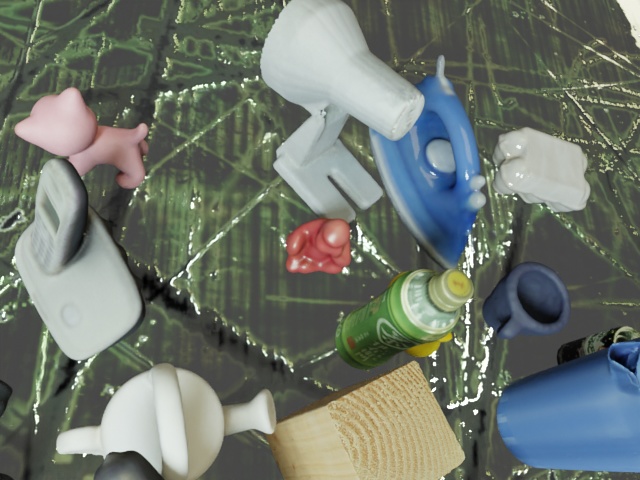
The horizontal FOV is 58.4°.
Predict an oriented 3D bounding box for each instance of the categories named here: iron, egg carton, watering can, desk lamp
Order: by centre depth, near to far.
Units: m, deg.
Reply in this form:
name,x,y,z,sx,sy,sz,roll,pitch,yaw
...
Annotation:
name,x,y,z,sx,sy,sz,roll,pitch,yaw
watering can,-0.126,0.158,0.491,0.173,0.193,0.101,-25,78,-28
desk lamp,0.020,-0.148,0.667,0.203,0.213,0.118,48,60,4
iron,0.161,-0.101,0.742,0.119,0.141,0.258,-10,72,-24
egg carton,0.328,-0.102,0.848,0.150,0.069,0.107,14,64,-15

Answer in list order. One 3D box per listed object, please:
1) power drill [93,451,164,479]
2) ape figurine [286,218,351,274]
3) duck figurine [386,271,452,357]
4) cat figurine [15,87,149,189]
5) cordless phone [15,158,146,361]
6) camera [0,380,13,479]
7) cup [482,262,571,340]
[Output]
name,x,y,z,sx,sy,sz,roll,pitch,yaw
power drill,-0.109,0.271,0.440,0.076,0.208,0.229,-29,81,-28
ape figurine,0.006,0.002,0.667,0.078,0.092,0.076,38,60,-2
duck figurine,0.125,0.081,0.682,0.078,0.086,0.104,-9,71,-24
cat figurine,-0.245,-0.113,0.605,0.128,0.117,0.067,3,67,-19
cordless phone,-0.218,0.020,0.520,0.094,0.184,0.147,-30,81,-29
camera,-0.309,0.174,0.467,0.143,0.100,0.137,32,61,-5
cup,0.242,0.092,0.717,0.091,0.094,0.118,48,60,4
